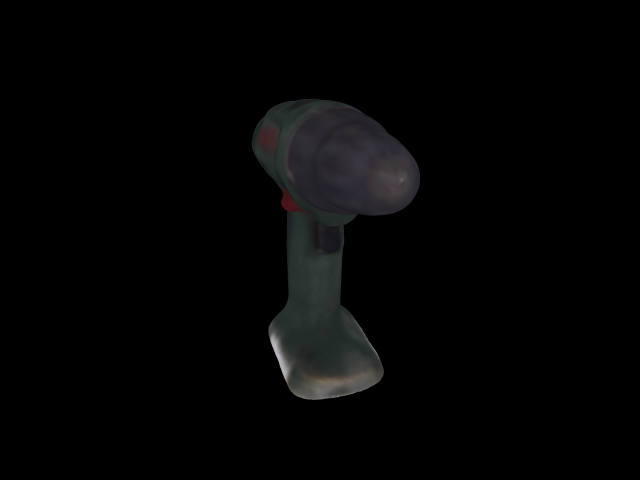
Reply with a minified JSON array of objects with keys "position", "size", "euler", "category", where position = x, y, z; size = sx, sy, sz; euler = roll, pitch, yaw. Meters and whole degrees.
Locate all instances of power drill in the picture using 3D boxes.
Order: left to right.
[{"position":[0.004,0.001,0.400],"size":[0.076,0.208,0.229],"euler":[-9,30,-16],"category":"power drill"}]
